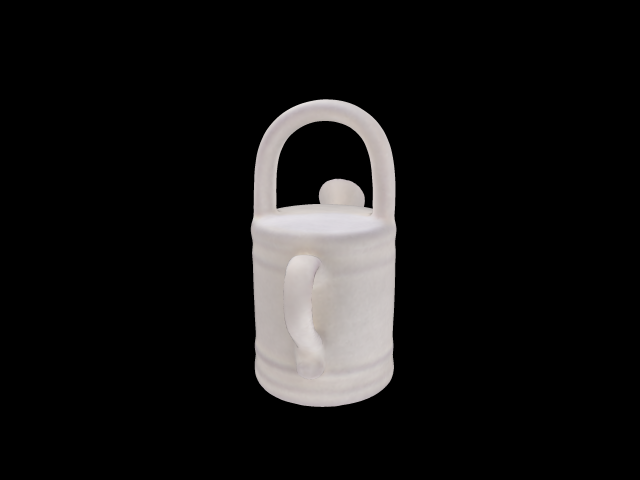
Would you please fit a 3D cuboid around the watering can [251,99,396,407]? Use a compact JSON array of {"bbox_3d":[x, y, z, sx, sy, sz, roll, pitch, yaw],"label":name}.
[{"bbox_3d":[0.001,0.001,0.400,0.101,0.194,0.172,-3,16,-11],"label":"watering can"}]
